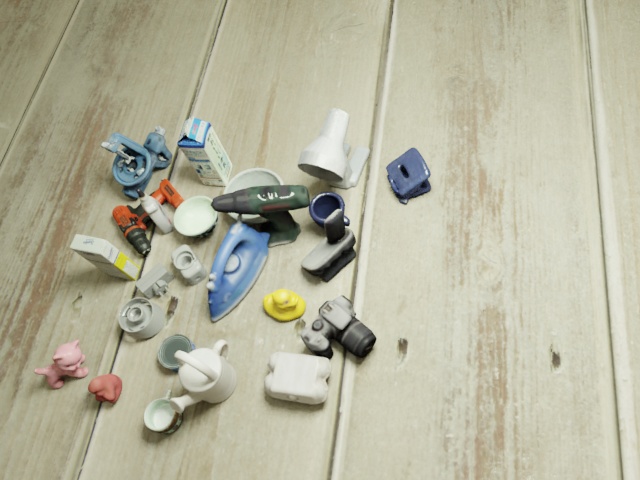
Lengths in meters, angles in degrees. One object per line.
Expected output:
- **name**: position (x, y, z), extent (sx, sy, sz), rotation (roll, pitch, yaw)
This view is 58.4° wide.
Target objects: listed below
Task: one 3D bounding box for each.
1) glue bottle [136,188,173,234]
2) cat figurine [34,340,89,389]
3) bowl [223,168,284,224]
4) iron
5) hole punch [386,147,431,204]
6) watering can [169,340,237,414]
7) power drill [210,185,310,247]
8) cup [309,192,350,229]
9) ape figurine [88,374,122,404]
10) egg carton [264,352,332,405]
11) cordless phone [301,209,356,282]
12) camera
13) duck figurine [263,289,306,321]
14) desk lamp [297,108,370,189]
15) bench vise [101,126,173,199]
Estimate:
- **glue bottle**: position (-0.442, -0.086, 1.507), extent (0.037, 0.173, 0.078), rotation (-31, 61, -6)
- **cat figurine**: position (-0.618, 0.294, 1.373), extent (0.128, 0.118, 0.067), rotation (-26, 61, -3)
- **bowl**: position (-0.169, -0.105, 1.522), extent (0.167, 0.075, 0.167), rotation (-4, 62, 8)
- **iron**: position (-0.224, 0.064, 1.406), extent (0.118, 0.142, 0.258), rotation (16, 67, 18)
- **hole punch**: position (0.226, -0.166, 1.471), extent (0.101, 0.091, 0.108), rotation (-23, 61, -2)
- **watering can**: position (-0.261, 0.298, 1.260), extent (0.100, 0.194, 0.173), rotation (4, 63, 13)
- **power drill**: position (-0.130, -0.064, 1.417), extent (0.229, 0.209, 0.075), rotation (-13, 61, 4)
- **cup**: position (0.034, -0.056, 1.446), extent (0.117, 0.095, 0.092), rotation (34, 73, 24)
- **ape figurine**: position (-0.509, 0.346, 1.340), extent (0.076, 0.092, 0.077), rotation (-44, 63, -13)
- **egg carton**: position (-0.050, 0.310, 1.285), extent (0.150, 0.069, 0.107), rotation (4, 63, 13)
- **cordless phone**: position (0.013, 0.005, 1.367), extent (0.094, 0.185, 0.148), rotation (37, 75, 25)
- **camera**: position (0.048, 0.213, 1.300), extent (0.136, 0.101, 0.143), rotation (37, 75, 25)
- **duck figurine**: position (-0.091, 0.145, 1.370), extent (0.104, 0.086, 0.077), rotation (6, 64, 14)
- **desk lamp**: position (0.037, -0.219, 1.464), extent (0.117, 0.214, 0.203), rotation (15, 66, 18)
- **bench vise**: position (-0.514, -0.246, 1.578), extent (0.121, 0.220, 0.207), rotation (6, 64, 14)
